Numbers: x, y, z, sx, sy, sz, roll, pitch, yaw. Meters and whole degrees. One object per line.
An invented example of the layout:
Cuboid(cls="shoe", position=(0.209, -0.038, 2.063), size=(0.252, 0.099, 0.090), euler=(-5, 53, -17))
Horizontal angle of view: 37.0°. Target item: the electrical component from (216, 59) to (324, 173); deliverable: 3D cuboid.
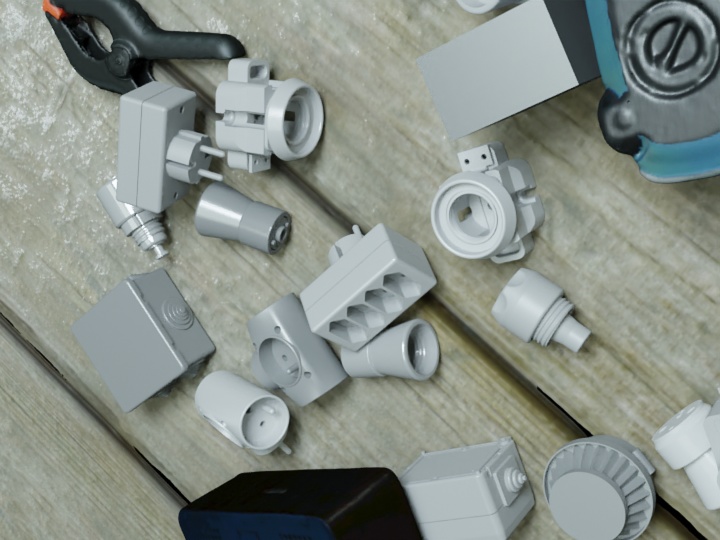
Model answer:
Cuboid(cls="electrical component", position=(-0.063, -0.108, 0.763), size=(0.057, 0.058, 0.078), euler=(11, 108, 30))

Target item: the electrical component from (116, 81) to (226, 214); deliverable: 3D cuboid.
Cuboid(cls="electrical component", position=(-0.133, -0.085, 0.789), size=(0.076, 0.047, 0.083), euler=(17, 118, 15))

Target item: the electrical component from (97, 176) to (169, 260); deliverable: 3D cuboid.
Cuboid(cls="electrical component", position=(-0.179, -0.044, 0.865), size=(0.040, 0.040, 0.078), euler=(-32, 89, 35))

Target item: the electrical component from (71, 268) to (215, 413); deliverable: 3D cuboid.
Cuboid(cls="electrical component", position=(-0.179, 0.057, 0.895), size=(0.100, 0.048, 0.099), euler=(-36, 86, 35))

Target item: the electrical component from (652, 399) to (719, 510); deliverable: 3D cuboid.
Cuboid(cls="electrical component", position=(0.218, 0.116, 0.676), size=(0.055, 0.045, 0.045), euler=(50, 124, 8))

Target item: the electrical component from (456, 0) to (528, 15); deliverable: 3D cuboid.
Cuboid(cls="electrical component", position=(0.091, -0.176, 0.641), size=(0.044, 0.065, 0.044), euler=(18, 114, 46))

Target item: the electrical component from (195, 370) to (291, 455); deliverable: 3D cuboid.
Cuboid(cls="electrical component", position=(-0.084, 0.121, 0.856), size=(0.077, 0.044, 0.079), euler=(17, 153, 54))

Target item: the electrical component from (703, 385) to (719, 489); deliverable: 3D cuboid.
Cuboid(cls="electrical component", position=(0.276, 0.150, 0.599), size=(0.105, 0.060, 0.186), euler=(-19, 96, 34))

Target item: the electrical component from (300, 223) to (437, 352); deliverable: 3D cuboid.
Cuboid(cls="electrical component", position=(0.000, 0.000, 0.765), size=(0.083, 0.047, 0.075), euler=(-41, 45, 21))

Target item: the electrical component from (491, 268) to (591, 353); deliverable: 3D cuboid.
Cuboid(cls="electrical component", position=(0.121, 0.030, 0.707), size=(0.062, 0.043, 0.043), euler=(35, 121, 16))

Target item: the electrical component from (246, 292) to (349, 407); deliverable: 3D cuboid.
Cuboid(cls="electrical component", position=(-0.058, 0.068, 0.828), size=(0.079, 0.044, 0.077), euler=(-36, 87, 43))

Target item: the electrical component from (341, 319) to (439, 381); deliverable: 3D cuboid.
Cuboid(cls="electrical component", position=(0.019, 0.060, 0.781), size=(0.065, 0.044, 0.044), euler=(-8, 102, 38))

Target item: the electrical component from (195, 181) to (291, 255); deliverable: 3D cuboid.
Cuboid(cls="electrical component", position=(-0.086, -0.037, 0.812), size=(0.065, 0.044, 0.044), euler=(20, 116, 19))

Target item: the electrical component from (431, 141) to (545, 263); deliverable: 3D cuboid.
Cuboid(cls="electrical component", position=(0.081, -0.040, 0.699), size=(0.058, 0.057, 0.078), euler=(-13, 99, 34))

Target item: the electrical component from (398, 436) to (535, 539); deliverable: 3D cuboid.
Cuboid(cls="electrical component", position=(0.079, 0.162, 0.766), size=(0.096, 0.062, 0.061), euler=(-16, 97, 34))
